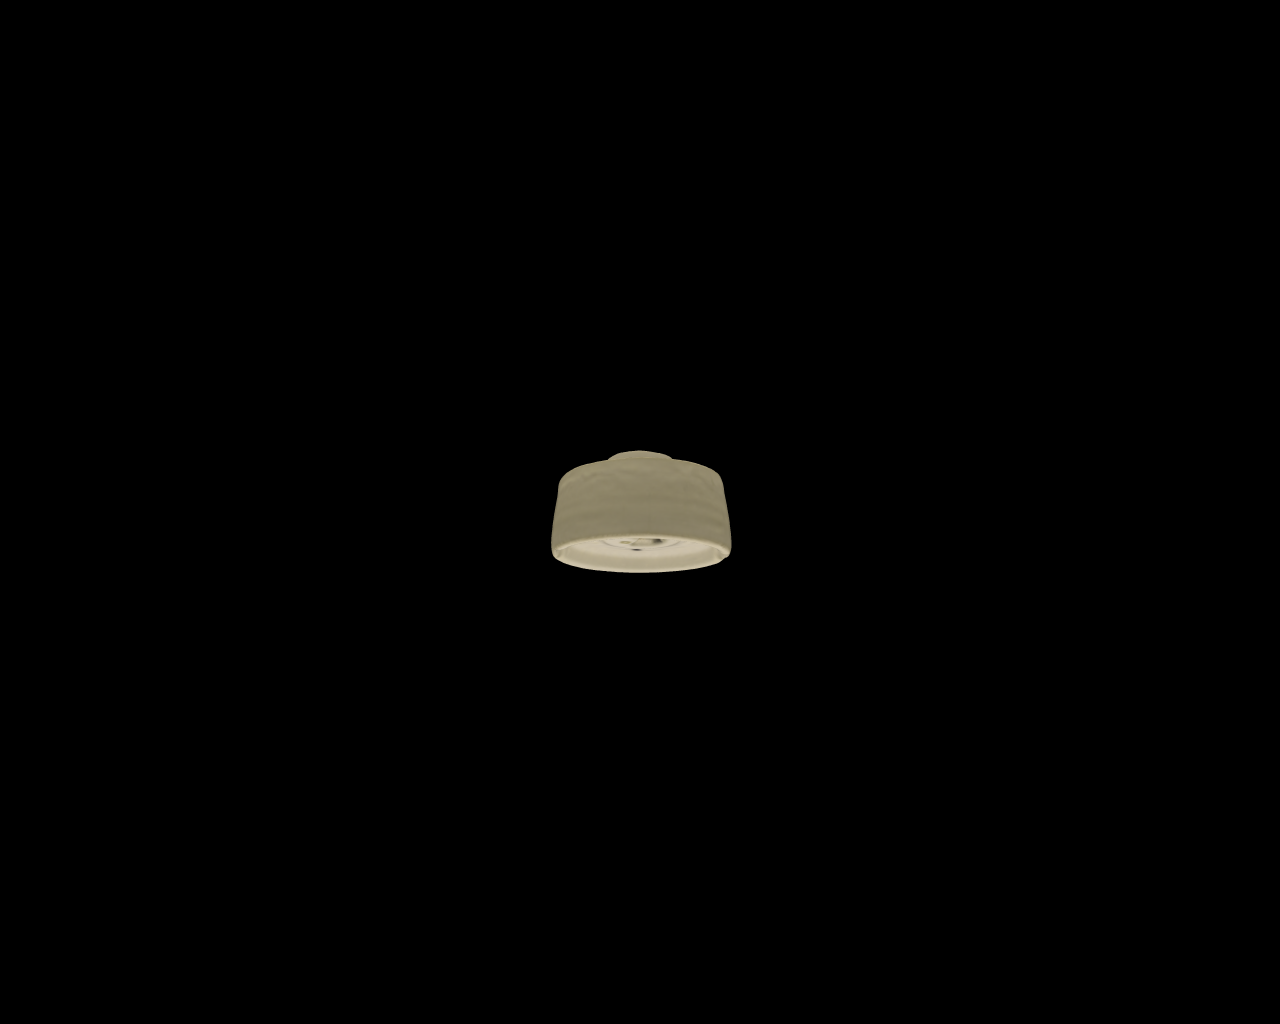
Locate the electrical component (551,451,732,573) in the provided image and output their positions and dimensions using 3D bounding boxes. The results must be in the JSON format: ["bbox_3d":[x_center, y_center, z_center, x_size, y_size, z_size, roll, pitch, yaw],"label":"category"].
[{"bbox_3d":[0.001,-0.003,0.650,0.108,0.060,0.108,0,-14,0],"label":"electrical component"}]
